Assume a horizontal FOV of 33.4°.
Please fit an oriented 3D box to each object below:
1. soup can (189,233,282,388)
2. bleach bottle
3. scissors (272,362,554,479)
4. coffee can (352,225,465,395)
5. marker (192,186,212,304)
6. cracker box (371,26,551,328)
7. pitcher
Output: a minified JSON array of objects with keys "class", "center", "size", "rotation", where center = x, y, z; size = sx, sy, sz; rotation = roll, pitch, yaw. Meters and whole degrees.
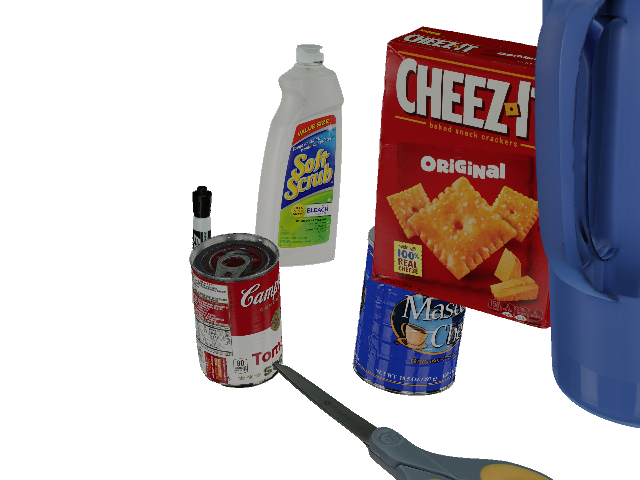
[{"class":"soup can","center":[-0.064,0.055,0.829],"size":[0.068,0.102,0.068],"rotation":[-1,29,0]},{"class":"bleach bottle","center":[-0.026,-0.098,1.230],"size":[0.102,0.251,0.068],"rotation":[-5,20,-22]},{"class":"scissors","center":[0.056,0.110,0.563],"size":[0.096,0.016,0.202],"rotation":[-5,27,-25]},{"class":"coffee can","center":[0.089,0.063,1.028],"size":[0.103,0.140,0.103],"rotation":[5,21,-2]},{"class":"marker","center":[-0.114,0.006,1.028],"size":[0.020,0.121,0.020],"rotation":[2,23,-1]},{"class":"cracker box","center":[0.130,-0.051,0.866],"size":[0.164,0.214,0.072],"rotation":[16,29,28]},{"class":"pitcher","center":[0.166,-0.029,0.529],"size":[0.149,0.243,0.145],"rotation":[-3,21,0]}]
